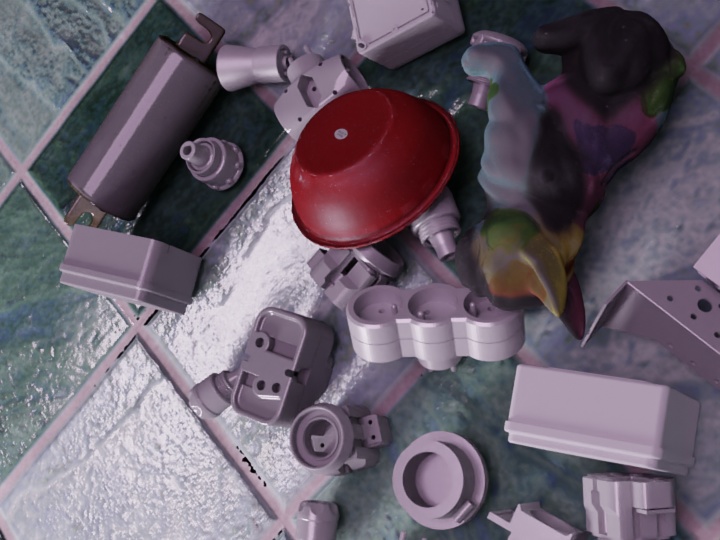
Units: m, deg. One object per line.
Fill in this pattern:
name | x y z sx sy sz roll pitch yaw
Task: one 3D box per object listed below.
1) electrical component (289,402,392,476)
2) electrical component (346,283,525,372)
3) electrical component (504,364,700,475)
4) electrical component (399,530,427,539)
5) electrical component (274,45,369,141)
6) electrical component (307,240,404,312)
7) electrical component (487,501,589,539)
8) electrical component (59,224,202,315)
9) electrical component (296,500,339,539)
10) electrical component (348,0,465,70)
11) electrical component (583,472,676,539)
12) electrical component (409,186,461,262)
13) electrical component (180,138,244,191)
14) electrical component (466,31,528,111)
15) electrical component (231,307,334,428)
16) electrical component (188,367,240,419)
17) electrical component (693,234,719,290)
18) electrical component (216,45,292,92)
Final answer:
electrical component | -0.022 0.139 0.887 0.078 0.057 0.058 -20 70 24
electrical component | 0.062 0.054 0.856 0.138 0.073 0.052 -2 39 12
electrical component | 0.173 0.105 0.757 0.109 0.109 0.056 6 81 30
electrical component | 0.033 0.245 0.842 0.077 0.043 0.079 12 85 30
electrical component | -0.042 -0.168 0.971 0.077 0.043 0.079 -34 65 19
electrical component | 0.000 0.000 0.905 0.057 0.058 0.078 -49 61 14
electrical component | 0.132 0.211 0.796 0.081 0.042 0.063 25 96 31
electrical component | -0.216 0.000 1.013 0.113 0.078 0.057 11 82 30
electrical component | -0.037 0.223 0.891 0.035 0.035 0.061 2 83 29
electrical component | 0.036 -0.218 0.933 0.096 0.061 0.061 -22 69 32
electrical component | 0.190 0.175 0.757 0.078 0.058 0.057 162 107 -71
electrical component | 0.063 -0.038 0.886 0.043 0.043 0.062 -29 68 21
electrical component | -0.142 -0.103 1.002 0.048 0.062 0.048 -6 76 28
electrical component | 0.108 -0.163 0.888 0.048 0.048 0.062 23 98 31
electrical component | -0.063 0.085 0.920 0.054 0.059 0.095 17 88 31
electrical component | -0.123 0.106 0.964 0.061 0.035 0.035 -37 64 15
electrical component | 0.318 0.013 0.723 0.150 0.062 0.089 42 101 29
electrical component | -0.096 -0.192 1.009 0.065 0.044 0.044 0 79 24
